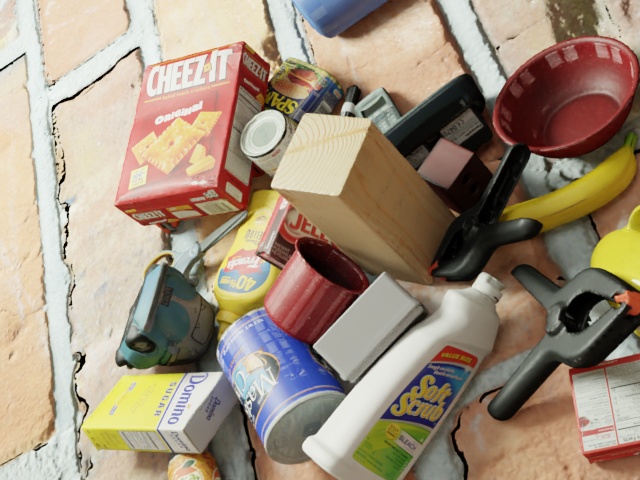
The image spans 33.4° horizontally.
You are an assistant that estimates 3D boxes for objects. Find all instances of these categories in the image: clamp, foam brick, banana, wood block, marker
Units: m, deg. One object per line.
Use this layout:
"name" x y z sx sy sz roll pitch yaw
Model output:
"clamp" 0.170 -0.020 1.102 0.172 0.039 0.120 -42 28 47
"foam brick" 0.151 -0.065 1.164 0.051 0.078 0.053 33 86 41
"clamp" 0.225 0.088 0.991 0.210 0.036 0.164 -21 51 65
"banana" 0.250 -0.042 1.112 0.198 0.037 0.069 -28 21 14
"wood block" 0.052 -0.040 1.129 0.091 0.205 0.090 11 69 39
"marker" 0.030 -0.141 1.332 0.020 0.020 0.121 -1 63 34

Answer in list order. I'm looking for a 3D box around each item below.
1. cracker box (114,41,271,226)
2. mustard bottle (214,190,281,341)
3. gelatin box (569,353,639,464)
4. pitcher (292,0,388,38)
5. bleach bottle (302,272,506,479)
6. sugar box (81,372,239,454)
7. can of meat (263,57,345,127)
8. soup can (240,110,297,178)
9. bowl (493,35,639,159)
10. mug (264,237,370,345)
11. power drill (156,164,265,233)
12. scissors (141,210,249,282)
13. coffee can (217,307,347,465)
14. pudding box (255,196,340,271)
"cracker box" -0.160 -0.134 1.346 0.164 0.072 0.213 -8 62 30
"mustard bottle" -0.076 0.036 1.272 0.096 0.058 0.191 9 69 40
"gelatin box" 0.273 0.155 0.979 0.073 0.030 0.089 -17 55 24
"pitcher" 0.071 -0.380 1.378 0.243 0.145 0.149 -35 13 16
"bleach bottle" 0.096 0.136 1.063 0.251 0.102 0.068 -53 31 -5
"sugar box" -0.184 0.197 1.223 0.177 0.048 0.093 -11 31 40
"can of meat" -0.028 -0.181 1.372 0.102 0.057 0.084 31 81 42
"soup can" -0.043 -0.105 1.304 0.069 0.102 0.068 -17 54 26
"bowl" 0.269 -0.140 1.133 0.162 0.055 0.162 -23 43 23
"mug" -0.001 0.056 1.148 0.093 0.117 0.082 43 113 22
"power drill" -0.167 -0.113 1.424 0.188 0.057 0.184 -38 48 10
"scissors" -0.158 0.035 1.328 0.202 0.016 0.096 -21 61 41
"coffee can" -0.038 0.154 1.144 0.103 0.102 0.140 -41 48 7
"pudding box" -0.008 0.002 1.208 0.039 0.113 0.090 -2 61 56
